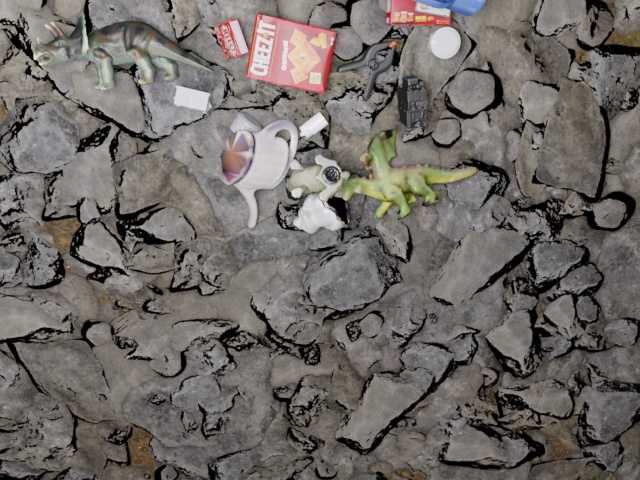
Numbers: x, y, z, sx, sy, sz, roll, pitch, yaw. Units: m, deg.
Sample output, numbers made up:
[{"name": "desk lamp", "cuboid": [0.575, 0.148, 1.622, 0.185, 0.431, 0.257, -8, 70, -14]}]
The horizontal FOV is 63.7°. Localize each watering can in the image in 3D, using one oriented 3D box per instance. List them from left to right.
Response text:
[{"name": "watering can", "cuboid": [-0.180, -0.176, 1.408, 0.224, 0.105, 0.343, 3, 121, -52]}]

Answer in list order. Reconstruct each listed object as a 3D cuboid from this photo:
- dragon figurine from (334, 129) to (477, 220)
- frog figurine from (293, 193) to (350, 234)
[{"name": "dragon figurine", "cuboid": [0.229, -0.202, 1.479, 0.411, 0.123, 0.241, -29, 102, -4]}, {"name": "frog figurine", "cuboid": [0.005, -0.076, 1.512, 0.136, 0.125, 0.157, 34, 141, -25]}]
